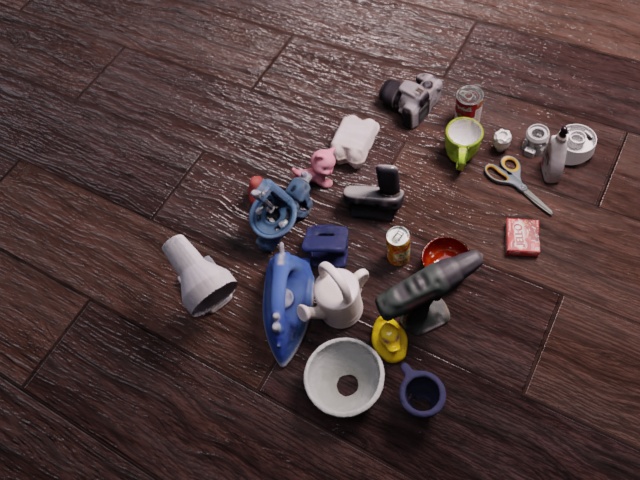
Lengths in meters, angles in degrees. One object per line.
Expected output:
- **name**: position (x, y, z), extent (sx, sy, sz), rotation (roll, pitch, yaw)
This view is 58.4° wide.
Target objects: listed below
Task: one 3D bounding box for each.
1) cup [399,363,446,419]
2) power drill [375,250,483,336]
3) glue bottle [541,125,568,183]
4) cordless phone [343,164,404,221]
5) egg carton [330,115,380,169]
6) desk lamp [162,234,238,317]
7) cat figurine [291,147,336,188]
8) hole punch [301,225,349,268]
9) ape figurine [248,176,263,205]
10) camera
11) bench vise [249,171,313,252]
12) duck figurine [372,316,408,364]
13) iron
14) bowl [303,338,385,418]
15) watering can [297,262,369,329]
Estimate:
- **cup**: position (0.198, 0.310, 1.156), extent (0.092, 0.095, 0.117), rotation (-29, 61, -8)
- **power drill**: position (0.227, 0.117, 1.195), extent (0.229, 0.209, 0.075), rotation (-24, 60, -5)
- **glue bottle**: position (0.558, -0.211, 1.351), extent (0.037, 0.173, 0.078), rotation (-5, 60, 6)
- **cordless phone**: position (0.126, -0.131, 1.364), extent (0.147, 0.185, 0.094), rotation (3, 61, 10)
- **egg carton**: position (0.089, -0.261, 1.510), extent (0.107, 0.069, 0.150), rotation (16, 64, 17)
- **desk lamp**: position (-0.268, 0.089, 1.281), extent (0.118, 0.214, 0.202), rotation (-37, 62, -12)
- **cat figurine**: position (-0.012, -0.184, 1.453), extent (0.128, 0.118, 0.067), rotation (-17, 60, -1)
- **hole punch**: position (0.012, 0.005, 1.358), extent (0.108, 0.091, 0.101), rotation (0, 61, 9)
- **ape figurine**: position (-0.154, -0.128, 1.457), extent (0.076, 0.092, 0.077), rotation (-42, 63, -15)
- **camera**: position (0.239, -0.398, 1.546), extent (0.136, 0.101, 0.143), rotation (33, 70, 23)
- **bench vise**: position (-0.103, -0.100, 1.360), extent (0.121, 0.220, 0.207), rotation (12, 63, 15)
- **duck figurine**: position (0.148, 0.204, 1.228), extent (0.077, 0.086, 0.104), rotation (-17, 60, -1)
- **iron**: position (-0.082, 0.138, 1.268), extent (0.118, 0.142, 0.258), rotation (-2, 61, 8)
- **bowl**: position (0.053, 0.294, 1.198), extent (0.167, 0.075, 0.167), rotation (-4, 60, 7)
- **watering can**: position (0.032, 0.117, 1.232), extent (0.100, 0.194, 0.173), rotation (26, 67, 21)
